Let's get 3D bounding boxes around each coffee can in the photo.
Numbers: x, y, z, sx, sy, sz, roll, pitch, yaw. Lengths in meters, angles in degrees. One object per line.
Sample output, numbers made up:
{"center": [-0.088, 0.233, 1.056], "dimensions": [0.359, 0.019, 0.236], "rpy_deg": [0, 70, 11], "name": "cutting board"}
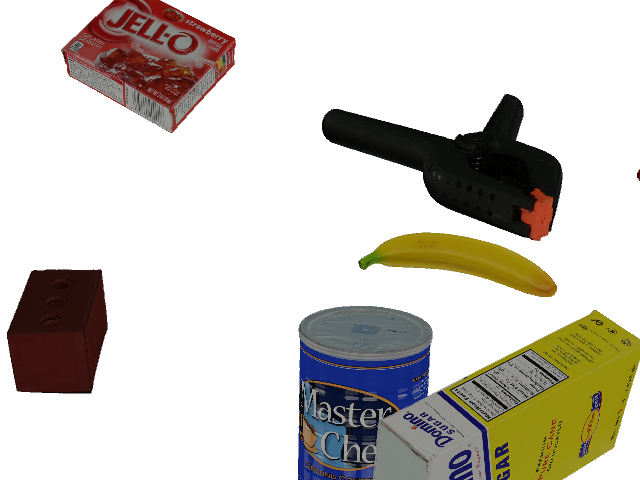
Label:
{"center": [0.033, 0.133, 0.835], "dimensions": [0.103, 0.140, 0.103], "rpy_deg": [1, 16, 0], "name": "coffee can"}

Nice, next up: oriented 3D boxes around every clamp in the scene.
{"center": [0.097, -0.057, 0.750], "dimensions": [0.164, 0.036, 0.210], "rpy_deg": [-5, 27, -10], "name": "clamp"}

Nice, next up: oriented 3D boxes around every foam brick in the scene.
{"center": [-0.181, 0.062, 0.741], "dimensions": [0.053, 0.051, 0.078], "rpy_deg": [0, 32, -2], "name": "foam brick"}

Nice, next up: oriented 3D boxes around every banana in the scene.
{"center": [0.142, 0.023, 1.089], "dimensions": [0.198, 0.037, 0.069], "rpy_deg": [6, 43, 12], "name": "banana"}

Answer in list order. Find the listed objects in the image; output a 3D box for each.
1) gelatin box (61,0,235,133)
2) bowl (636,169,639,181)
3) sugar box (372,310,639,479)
{"center": [-0.112, -0.122, 0.703], "dimensions": [0.089, 0.073, 0.030], "rpy_deg": [30, -30, 13], "name": "gelatin box"}
{"center": [0.381, -0.033, 1.009], "dimensions": [0.162, 0.055, 0.162], "rpy_deg": [-1, 20, 0], "name": "bowl"}
{"center": [0.110, 0.115, 0.624], "dimensions": [0.175, 0.093, 0.048], "rpy_deg": [-24, 42, -33], "name": "sugar box"}
